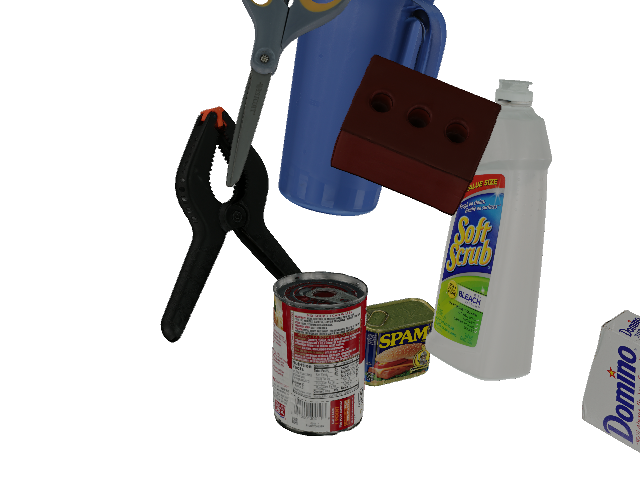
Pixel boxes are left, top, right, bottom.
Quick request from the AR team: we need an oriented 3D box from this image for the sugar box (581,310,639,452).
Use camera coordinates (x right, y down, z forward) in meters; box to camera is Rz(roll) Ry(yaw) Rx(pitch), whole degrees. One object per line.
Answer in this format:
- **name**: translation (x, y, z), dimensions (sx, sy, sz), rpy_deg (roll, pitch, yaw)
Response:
- **sugar box**: translation (0.285, 0.133, 0.797), dimensions (0.176, 0.093, 0.048), rpy_deg (27, 35, 35)

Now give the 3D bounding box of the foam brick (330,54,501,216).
- **foam brick**: translation (0.052, -0.058, 0.594), dimensions (0.078, 0.053, 0.051), rpy_deg (22, -19, 5)

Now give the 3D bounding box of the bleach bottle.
- **bleach bottle**: translation (0.149, -0.013, 0.921), dimensions (0.068, 0.251, 0.103), rpy_deg (-3, 15, -28)

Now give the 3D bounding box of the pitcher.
- **pitcher**: translation (0.036, -0.150, 1.095), dimensions (0.145, 0.243, 0.149), rpy_deg (11, 17, -2)

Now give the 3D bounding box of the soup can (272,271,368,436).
- **soup can**: translation (-0.001, 0.081, 0.771), dimensions (0.068, 0.102, 0.068), rpy_deg (1, 18, 0)

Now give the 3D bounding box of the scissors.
- **scissors**: translation (-0.020, -0.133, 0.757), dimensions (0.096, 0.202, 0.016), rpy_deg (-1, -17, -4)

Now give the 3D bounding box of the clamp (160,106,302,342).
- **clamp**: translation (-0.077, -0.017, 0.991), dimensions (0.164, 0.210, 0.036), rpy_deg (-3, 1, -36)

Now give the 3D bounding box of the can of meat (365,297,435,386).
- **can of meat**: translation (0.090, 0.126, 1.318), dimensions (0.102, 0.084, 0.057), rpy_deg (-9, 29, -24)
